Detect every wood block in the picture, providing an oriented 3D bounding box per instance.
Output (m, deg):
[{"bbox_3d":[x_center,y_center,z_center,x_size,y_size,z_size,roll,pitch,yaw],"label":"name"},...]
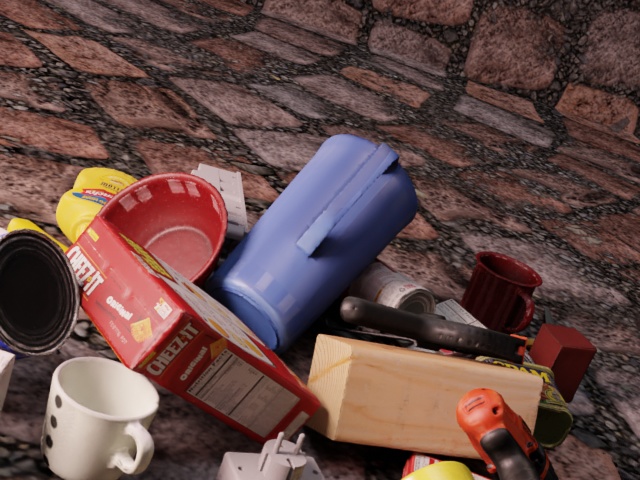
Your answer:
[{"bbox_3d":[0.098,0.154,1.032,0.205,0.090,0.091,12,-1,-21],"label":"wood block"}]

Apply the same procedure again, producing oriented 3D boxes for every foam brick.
[{"bbox_3d":[0.282,0.146,1.271,0.052,0.078,0.051,11,24,-23],"label":"foam brick"}]

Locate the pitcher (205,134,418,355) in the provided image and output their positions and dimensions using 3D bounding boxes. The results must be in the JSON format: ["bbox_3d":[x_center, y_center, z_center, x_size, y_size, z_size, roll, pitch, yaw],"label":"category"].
[{"bbox_3d":[-0.007,0.001,1.135,0.145,0.149,0.242,13,48,37],"label":"pitcher"}]

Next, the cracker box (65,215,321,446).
[{"bbox_3d":[-0.117,0.088,0.946,0.164,0.072,0.213,40,-1,43],"label":"cracker box"}]

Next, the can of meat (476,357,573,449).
[{"bbox_3d":[0.218,0.177,1.168,0.102,0.057,0.084,15,24,-13],"label":"can of meat"}]

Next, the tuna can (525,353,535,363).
[{"bbox_3d":[0.208,0.148,1.261,0.086,0.034,0.086,17,21,-7],"label":"tuna can"}]

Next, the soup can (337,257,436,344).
[{"bbox_3d":[0.073,0.065,1.199,0.068,0.068,0.102,1,22,-40],"label":"soup can"}]

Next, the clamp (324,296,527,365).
[{"bbox_3d":[0.104,0.093,1.089,0.210,0.036,0.165,13,-7,-10],"label":"clamp"}]

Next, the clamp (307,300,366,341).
[{"bbox_3d":[-0.013,0.086,1.213,0.171,0.039,0.120,16,16,-19],"label":"clamp"}]

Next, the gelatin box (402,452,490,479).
[{"bbox_3d":[0.117,0.236,0.968,0.089,0.030,0.073,20,22,1],"label":"gelatin box"}]

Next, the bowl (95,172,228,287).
[{"bbox_3d":[-0.161,0.010,1.097,0.162,0.162,0.055,35,-15,35],"label":"bowl"}]

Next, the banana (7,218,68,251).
[{"bbox_3d":[-0.274,0.020,1.143,0.198,0.037,0.069,31,24,27],"label":"banana"}]

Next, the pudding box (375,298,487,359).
[{"bbox_3d":[0.133,0.117,1.217,0.113,0.039,0.090,-16,36,-27],"label":"pudding box"}]

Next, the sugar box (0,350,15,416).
[{"bbox_3d":[-0.328,0.105,0.804,0.176,0.093,0.048,19,22,-1],"label":"sugar box"}]

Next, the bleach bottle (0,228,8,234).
[{"bbox_3d":[-0.374,0.047,0.954,0.102,0.068,0.250,23,23,7],"label":"bleach bottle"}]

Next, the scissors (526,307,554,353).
[{"bbox_3d":[0.292,0.127,1.414,0.096,0.016,0.202,15,21,-13],"label":"scissors"}]

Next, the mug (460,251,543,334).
[{"bbox_3d":[0.239,0.078,1.396,0.093,0.081,0.117,6,25,-33],"label":"mug"}]

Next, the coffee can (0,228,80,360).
[{"bbox_3d":[-0.283,0.053,0.873,0.141,0.103,0.102,-12,4,31],"label":"coffee can"}]

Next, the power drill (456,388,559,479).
[{"bbox_3d":[0.192,0.239,0.924,0.184,0.057,0.188,50,11,-36],"label":"power drill"}]

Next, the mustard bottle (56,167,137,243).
[{"bbox_3d":[-0.254,-0.029,1.240,0.096,0.058,0.191,24,17,-8],"label":"mustard bottle"}]
